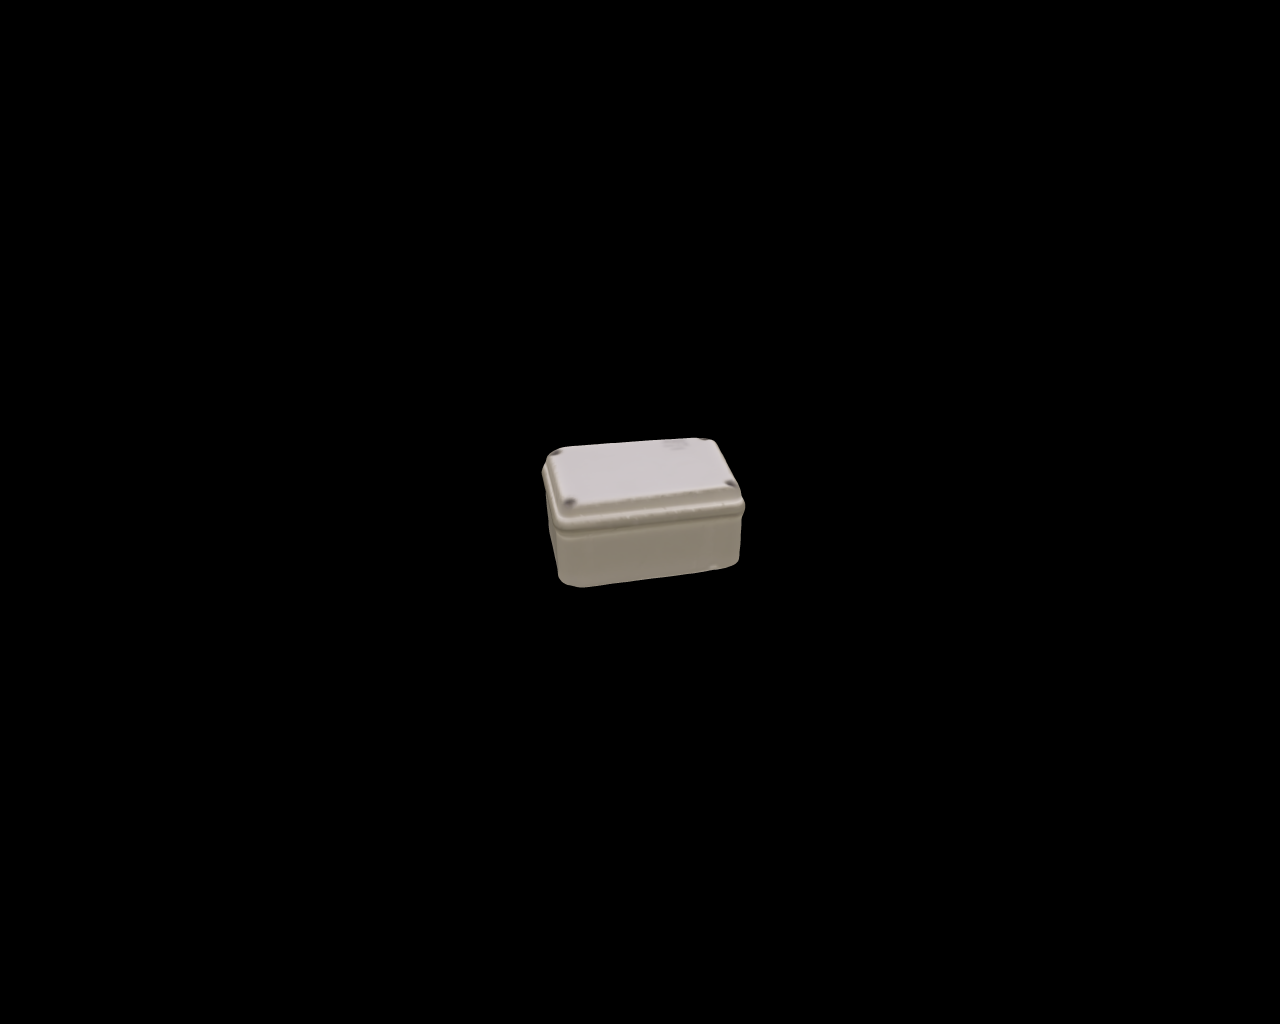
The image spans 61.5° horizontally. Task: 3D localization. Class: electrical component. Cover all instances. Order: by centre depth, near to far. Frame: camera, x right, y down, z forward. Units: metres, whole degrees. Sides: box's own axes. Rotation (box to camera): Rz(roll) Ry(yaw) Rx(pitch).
[{"bbox_3d":[0.001,-0.003,0.650,0.113,0.057,0.078,-6,32,-9],"label":"electrical component"}]
